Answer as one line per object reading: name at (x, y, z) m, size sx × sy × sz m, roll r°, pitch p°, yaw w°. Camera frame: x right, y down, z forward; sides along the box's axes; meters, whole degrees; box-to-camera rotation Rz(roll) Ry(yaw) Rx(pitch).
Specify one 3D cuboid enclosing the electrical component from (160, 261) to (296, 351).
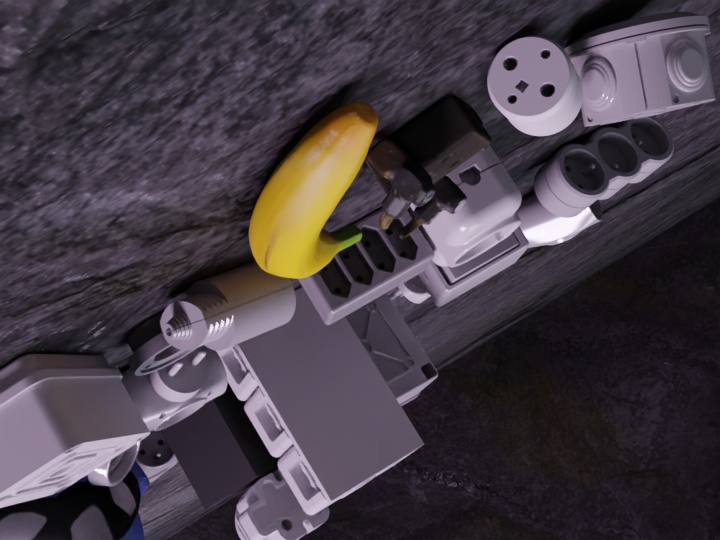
electrical component at (-0.082, 0.024, 0.637) m, size 0.081 × 0.043 × 0.043 m, roll -22°, pitch 166°, yaw -45°

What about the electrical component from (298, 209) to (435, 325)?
electrical component at (0.000, 0.000, 0.752) m, size 0.083 × 0.047 × 0.075 m, roll -29°, pitch 170°, yaw -13°

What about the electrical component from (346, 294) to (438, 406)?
electrical component at (-0.006, 0.079, 0.945) m, size 0.109 × 0.108 × 0.056 m, roll -25°, pitch 165°, yaw -36°

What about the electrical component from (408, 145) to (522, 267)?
electrical component at (0.069, -0.041, 0.722) m, size 0.054 × 0.059 × 0.095 m, roll -29°, pitch 170°, yaw -13°

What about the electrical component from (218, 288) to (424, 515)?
electrical component at (-0.035, 0.097, 0.819) m, size 0.089 × 0.150 × 0.061 m, roll -26°, pitch 167°, yaw -29°

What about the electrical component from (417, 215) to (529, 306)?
electrical component at (0.089, -0.024, 0.862) m, size 0.096 × 0.061 × 0.061 m, roll -30°, pitch 170°, yaw -11°

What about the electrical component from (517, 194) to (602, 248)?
electrical component at (0.189, -0.060, 1.024) m, size 0.077 × 0.044 × 0.079 m, roll -21°, pitch -164°, yaw 28°

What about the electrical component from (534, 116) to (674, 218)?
electrical component at (0.205, -0.085, 0.940) m, size 0.138 × 0.052 × 0.073 m, roll -27°, pitch 169°, yaw -31°

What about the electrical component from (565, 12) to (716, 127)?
electrical component at (0.160, -0.113, 0.610) m, size 0.080 × 0.051 × 0.080 m, roll -11°, pitch -177°, yaw 1°

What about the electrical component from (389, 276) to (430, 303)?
electrical component at (0.058, 0.004, 0.958) m, size 0.079 × 0.043 × 0.077 m, roll -38°, pitch 168°, yaw 31°

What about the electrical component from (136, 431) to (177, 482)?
electrical component at (-0.212, 0.177, 0.994) m, size 0.079 × 0.043 × 0.077 m, roll -26°, pitch 169°, yaw -27°

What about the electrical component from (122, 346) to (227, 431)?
electrical component at (-0.128, 0.075, 0.742) m, size 0.077 × 0.044 × 0.079 m, roll -24°, pitch 167°, yaw -37°

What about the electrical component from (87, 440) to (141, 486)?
electrical component at (-0.179, 0.113, 0.708) m, size 0.066 × 0.055 × 0.048 m, roll 11°, pitch 98°, yaw -76°

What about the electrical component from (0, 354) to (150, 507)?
electrical component at (-0.182, 0.091, 0.618) m, size 0.078 × 0.057 × 0.113 m, roll -33°, pitch 170°, yaw 6°

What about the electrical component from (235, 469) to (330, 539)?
electrical component at (-0.064, 0.190, 0.846) m, size 0.078 × 0.058 × 0.057 m, roll -24°, pitch 165°, yaw -39°

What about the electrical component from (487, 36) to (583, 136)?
electrical component at (0.093, -0.097, 0.568) m, size 0.045 × 0.045 × 0.055 m, roll -34°, pitch 170°, yaw 13°
